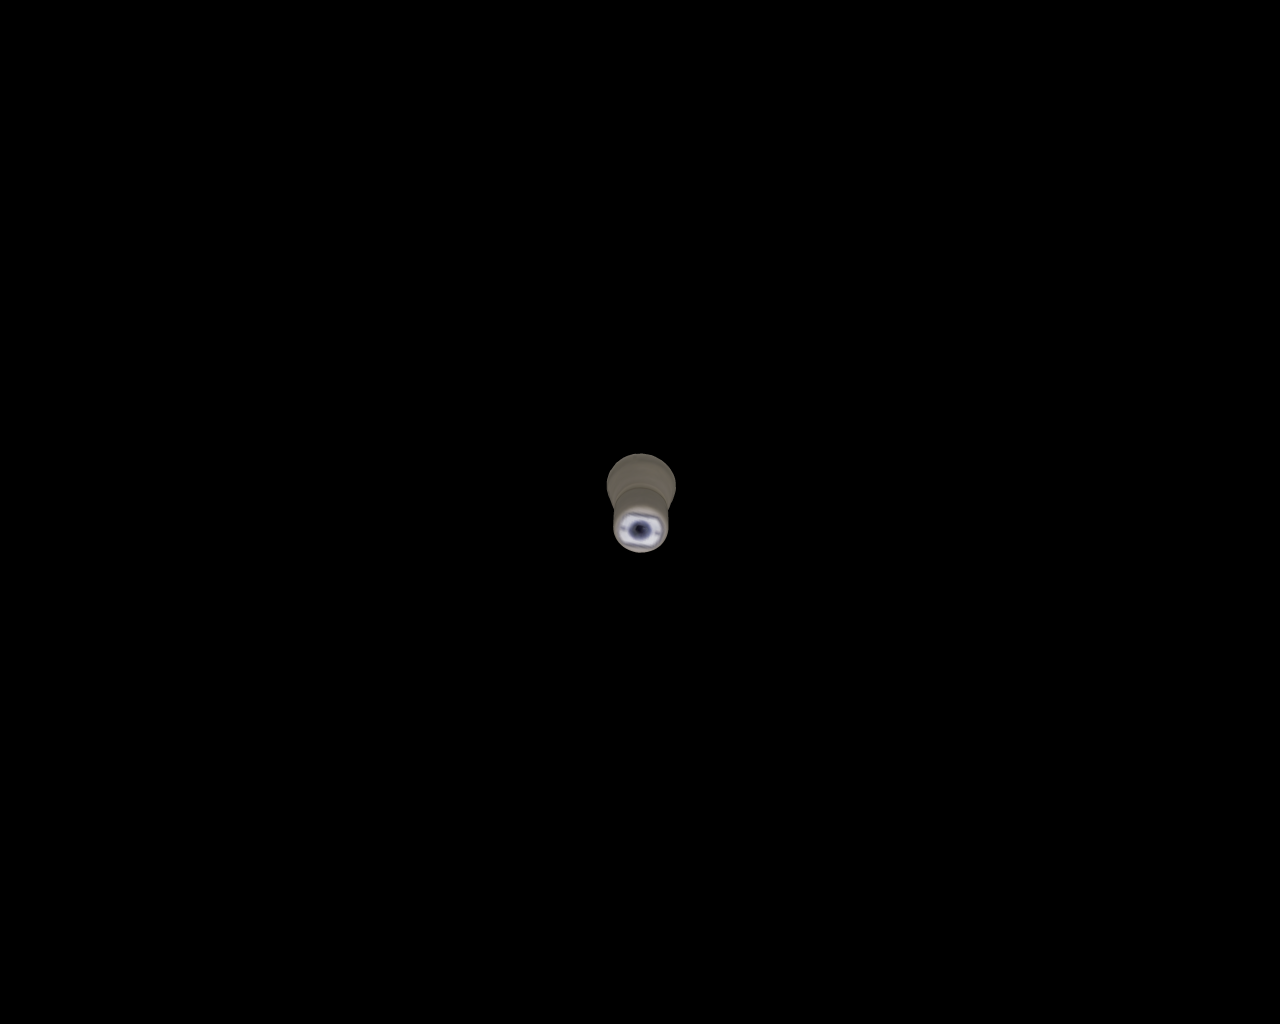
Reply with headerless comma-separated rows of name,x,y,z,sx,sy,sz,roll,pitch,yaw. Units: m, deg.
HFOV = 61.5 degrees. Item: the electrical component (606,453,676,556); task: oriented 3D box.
electrical component,0.001,-0.003,0.650,0.044,0.044,0.065,0,28,0
